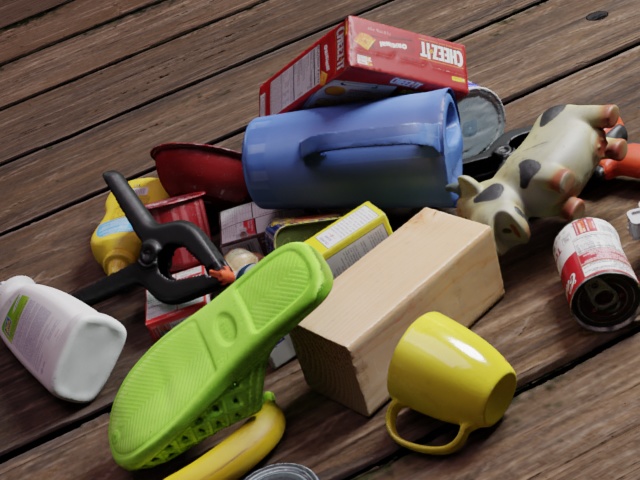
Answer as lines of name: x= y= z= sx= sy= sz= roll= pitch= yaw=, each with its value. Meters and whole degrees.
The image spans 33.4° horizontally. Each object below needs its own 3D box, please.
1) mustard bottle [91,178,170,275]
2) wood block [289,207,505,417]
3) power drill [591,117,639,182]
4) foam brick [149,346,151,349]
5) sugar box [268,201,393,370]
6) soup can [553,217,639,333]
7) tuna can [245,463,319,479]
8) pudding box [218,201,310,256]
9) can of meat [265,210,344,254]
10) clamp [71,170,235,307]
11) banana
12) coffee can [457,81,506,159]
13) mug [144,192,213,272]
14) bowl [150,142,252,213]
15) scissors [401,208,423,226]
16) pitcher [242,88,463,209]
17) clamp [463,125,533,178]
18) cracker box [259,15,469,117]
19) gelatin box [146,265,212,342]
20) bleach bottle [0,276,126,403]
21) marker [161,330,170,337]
mustard bottle: x=-0.239 y=-0.008 z=1.356 sx=0.096 sy=0.058 sz=0.191 roll=-6 pitch=33 yaw=8
wood block: x=0.077 y=0.066 z=1.047 sx=0.205 sy=0.090 sz=0.091 roll=-37 pitch=36 yaw=-29
power drill: x=0.316 y=-0.070 z=1.165 sx=0.184 sy=0.057 sz=0.188 roll=-40 pitch=38 yaw=-21
foam brick: x=-0.133 y=0.137 z=1.082 sx=0.078 sy=0.051 sz=0.053 roll=-11 pitch=33 yaw=12
sugar box: x=0.001 y=0.046 z=1.099 sx=0.176 sy=0.093 sz=0.048 roll=-31 pitch=34 yaw=-10
soup can: x=0.265 y=0.031 z=1.025 sx=0.068 sy=0.068 sz=0.102 roll=-13 pitch=31 yaw=9
tuna can: x=-0.034 y=0.230 z=0.902 sx=0.086 sy=0.034 sz=0.086 roll=-13 pitch=32 yaw=8
pudding box: x=-0.066 y=-0.016 z=1.298 sx=0.113 sy=0.039 sz=0.090 roll=-16 pitch=29 yaw=3
can of meat: x=-0.008 y=0.001 z=1.194 sx=0.102 sy=0.057 sz=0.084 roll=-8 pitch=10 yaw=-10
clamp: x=-0.186 y=0.008 z=1.199 sx=0.210 sy=0.164 sz=0.036 roll=7 pitch=-4 yaw=28
banana: x=-0.097 y=0.206 z=0.975 sx=0.197 sy=0.037 sz=0.070 roll=-34 pitch=9 yaw=-28
coffee can: x=0.153 y=-0.161 z=1.350 sx=0.102 sy=0.103 sz=0.140 roll=-27 pitch=32 yaw=-14
mug: x=-0.173 y=-0.010 z=1.290 sx=0.093 sy=0.081 sz=0.117 roll=-13 pitch=7 yaw=2
bowl: x=-0.141 y=-0.073 z=1.359 sx=0.162 sy=0.162 sz=0.055 roll=1 pitch=75 yaw=29
scissors: x=0.084 y=-0.006 z=1.226 sx=0.096 sy=0.016 sz=0.201 roll=-12 pitch=32 yaw=11
pitcher: x=0.036 y=-0.097 z=1.201 sx=0.243 sy=0.149 sz=0.145 roll=-4 pitch=41 yaw=16
clamp: x=0.222 y=-0.086 z=1.260 sx=0.171 sy=0.039 sz=0.120 roll=-29 pitch=42 yaw=-10
cracker box: x=0.047 y=-0.180 z=1.268 sx=0.163 sy=0.072 sz=0.214 roll=7 pitch=-18 yaw=-30
gelatin box: x=-0.161 y=0.072 z=1.220 sx=0.073 sy=0.030 sz=0.089 roll=-18 pitch=31 yaw=2
bleach bottle: x=-0.312 y=0.092 z=1.209 sx=0.251 sy=0.068 sz=0.102 roll=27 pitch=92 yaw=51
marker: x=-0.120 y=0.109 z=1.151 sx=0.121 sy=0.020 sz=0.020 roll=1 pitch=36 yaw=27
